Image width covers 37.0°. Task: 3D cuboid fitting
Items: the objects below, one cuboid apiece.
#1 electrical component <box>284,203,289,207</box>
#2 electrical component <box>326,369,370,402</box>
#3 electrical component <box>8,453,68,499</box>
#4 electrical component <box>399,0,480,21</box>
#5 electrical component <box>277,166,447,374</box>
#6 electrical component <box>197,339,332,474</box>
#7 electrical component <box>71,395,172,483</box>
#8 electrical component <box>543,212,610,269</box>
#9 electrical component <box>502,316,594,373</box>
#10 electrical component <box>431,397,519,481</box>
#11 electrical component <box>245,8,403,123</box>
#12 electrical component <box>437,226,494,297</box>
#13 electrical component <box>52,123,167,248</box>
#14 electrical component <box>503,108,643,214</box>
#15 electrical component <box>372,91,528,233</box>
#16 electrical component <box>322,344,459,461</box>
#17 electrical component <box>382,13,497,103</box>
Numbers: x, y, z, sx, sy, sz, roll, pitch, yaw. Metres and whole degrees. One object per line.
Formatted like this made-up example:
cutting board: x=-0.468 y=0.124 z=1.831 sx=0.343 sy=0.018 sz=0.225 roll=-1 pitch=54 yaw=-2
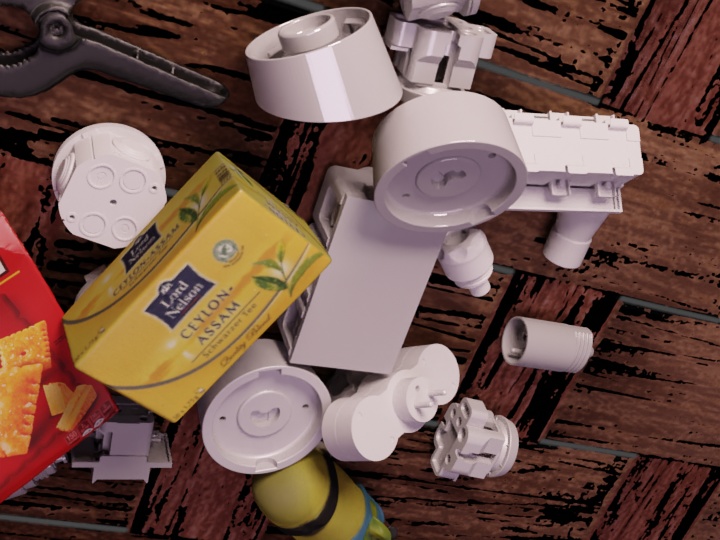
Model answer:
electrical component: x=-0.070 y=-0.022 z=0.826 sx=0.048 sy=0.048 sz=0.062 roll=7 pitch=112 yaw=-21
electrical component: x=0.003 y=0.111 z=0.933 sx=0.062 sy=0.043 sz=0.043 roll=32 pitch=107 yaw=-32
electrical component: x=-0.279 y=0.163 z=0.878 sx=0.078 sy=0.040 sz=0.040 roll=-17 pitch=124 yaw=-7
electrical component: x=0.051 y=-0.209 z=0.725 sx=0.051 sy=0.080 sz=0.080 roll=-12 pitch=124 yaw=-4
electrical component: x=0.000 y=0.000 z=0.850 sx=0.089 sy=0.061 sz=0.150 roll=9 pitch=118 yaw=-22
electrical component: x=-0.084 y=0.107 z=0.891 sx=0.108 sy=0.060 sz=0.108 roll=-10 pitch=123 yaw=-16
electrical component: x=-0.196 y=0.138 z=0.888 sx=0.081 sy=0.042 sz=0.063 roll=4 pitch=118 yaw=-20
electrical component: x=0.179 y=-0.034 z=0.898 sx=0.044 sy=0.044 sz=0.065 roll=5 pitch=124 yaw=-20
electrical component: x=0.172 y=0.068 z=0.958 sx=0.081 sy=0.043 sz=0.043 roll=10 pitch=118 yaw=-23
electrical component: x=0.108 y=0.158 z=0.987 sx=0.057 sy=0.058 sz=0.078 roll=15 pitch=115 yaw=-22
electrical component: x=-0.027 y=-0.138 z=0.734 sx=0.099 sy=0.099 sz=0.064 roll=-20 pitch=118 yaw=-4
electrical component: x=0.090 y=-0.005 z=0.887 sx=0.043 sy=0.043 sz=0.062 roll=-28 pitch=126 yaw=1
electrical component: x=-0.177 y=-0.059 z=0.764 sx=0.080 sy=0.051 sz=0.080 roll=-8 pitch=123 yaw=-13
electrical component: x=0.152 y=-0.087 z=0.834 sx=0.121 sy=0.063 sz=0.078 roll=1 pitch=78 yaw=-18
electrical component: x=0.059 y=-0.081 z=0.760 sx=0.108 sy=0.060 sz=0.108 roll=-6 pitch=149 yaw=-4
electrical component: x=0.039 y=0.107 z=0.884 sx=0.138 sy=0.074 sz=0.052 roll=-35 pitch=106 yaw=-41
electrical component: x=0.054 y=-0.150 z=0.776 sx=0.078 sy=0.058 sz=0.057 roll=4 pitch=117 yaw=-20
